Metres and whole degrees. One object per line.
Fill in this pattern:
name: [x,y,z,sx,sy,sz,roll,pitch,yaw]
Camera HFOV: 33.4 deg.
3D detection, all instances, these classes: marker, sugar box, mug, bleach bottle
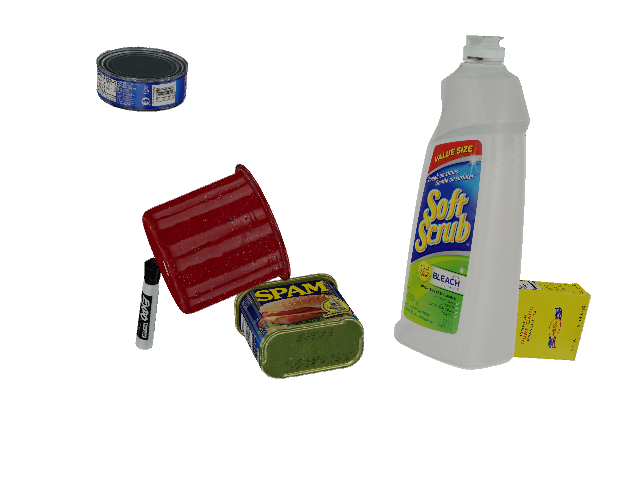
marker: [-0.184,0.068,1.147,0.020,0.121,0.020,8,37,-7]
sugar box: [0.236,0.096,1.316,0.176,0.093,0.048,3,18,-16]
mug: [-0.082,-0.002,0.785,0.081,0.093,0.117,-23,25,-13]
bleach bottle: [0.113,-0.033,0.834,0.067,0.251,0.103,-7,16,-35]

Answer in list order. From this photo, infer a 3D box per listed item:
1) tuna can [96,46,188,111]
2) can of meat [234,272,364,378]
tuna can: [-0.169,-0.153,1.011,0.086,0.034,0.086,5,29,-3]
can of meat: [-0.019,0.078,0.973,0.102,0.057,0.084,-8,28,-16]
